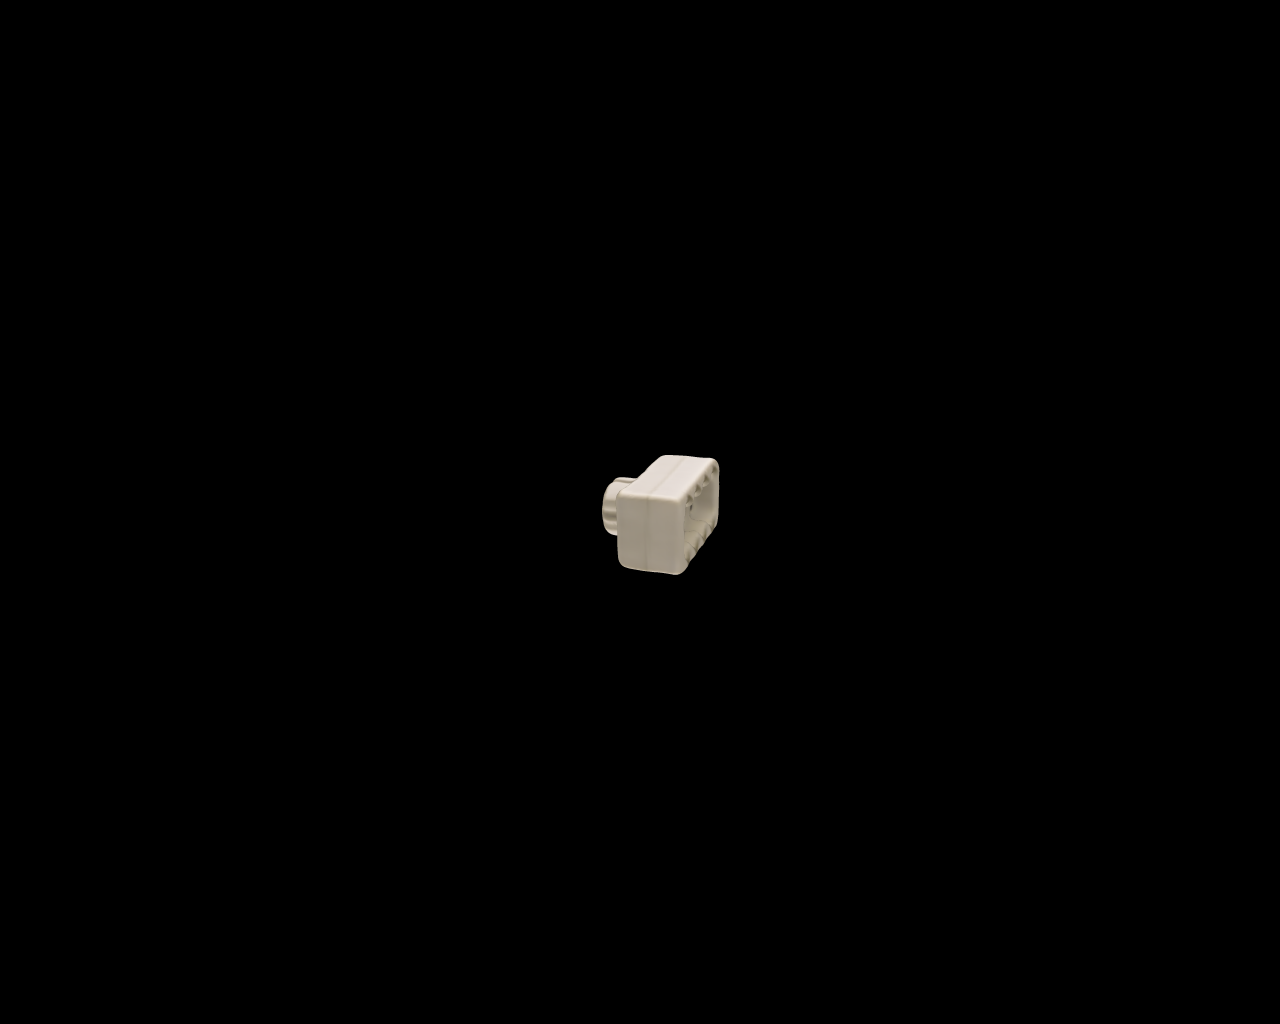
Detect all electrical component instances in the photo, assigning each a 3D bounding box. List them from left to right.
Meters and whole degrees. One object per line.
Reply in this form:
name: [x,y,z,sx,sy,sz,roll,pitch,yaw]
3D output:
electrical component: [0.001,-0.003,0.650,0.076,0.047,0.083,7,22,18]
